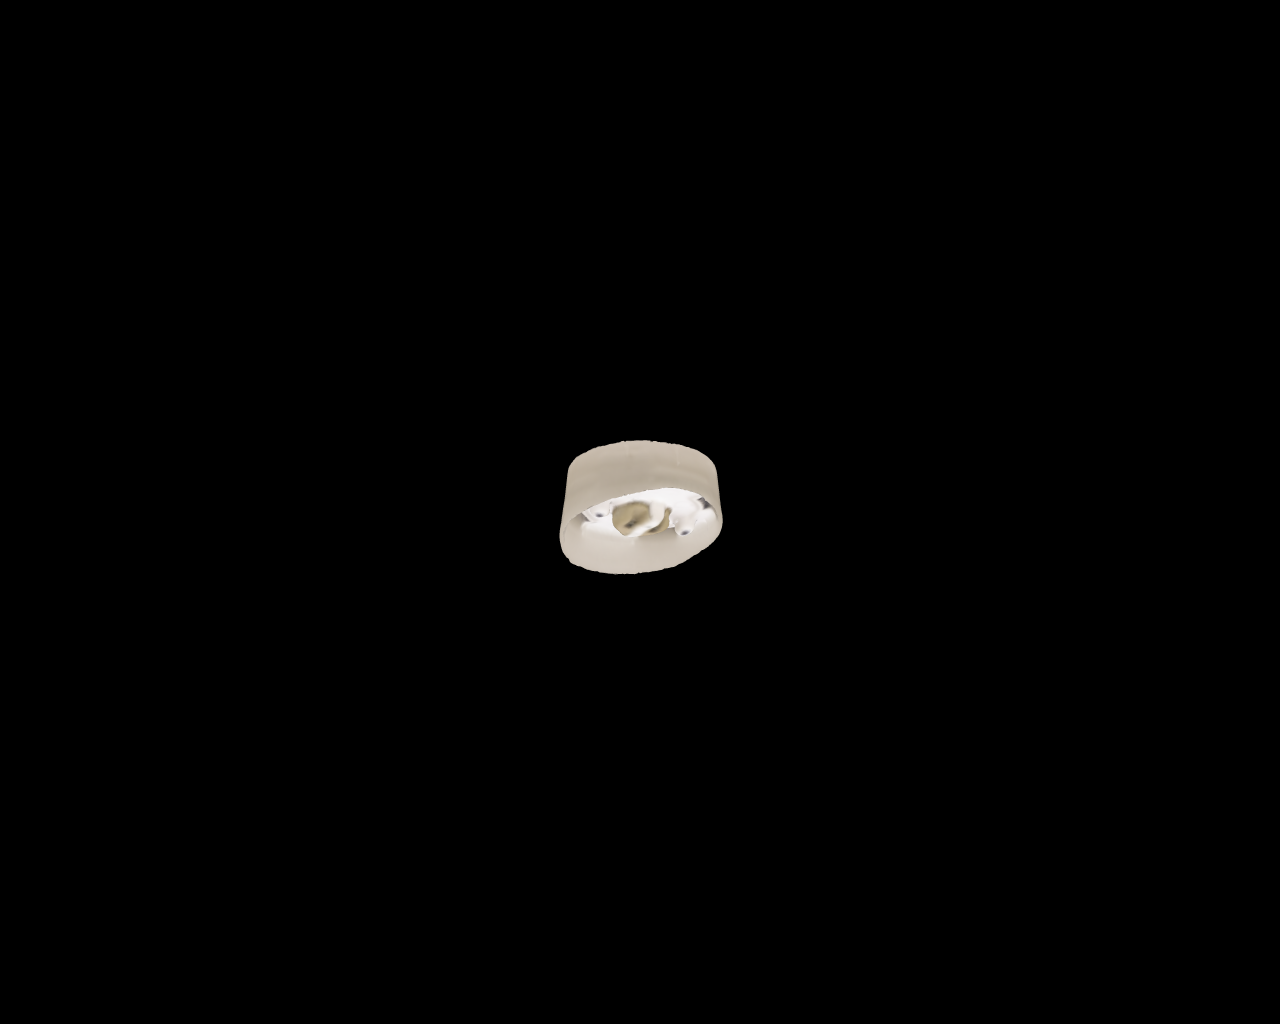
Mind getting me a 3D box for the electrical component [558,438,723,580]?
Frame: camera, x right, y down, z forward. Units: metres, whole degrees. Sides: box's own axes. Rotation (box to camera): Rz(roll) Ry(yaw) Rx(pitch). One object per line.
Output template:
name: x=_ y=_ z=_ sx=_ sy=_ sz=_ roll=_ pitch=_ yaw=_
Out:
electrical component: x=0.001 y=-0.003 z=0.650 sx=0.099 sy=0.064 sz=0.099 roll=0 pitch=-20 yaw=0
